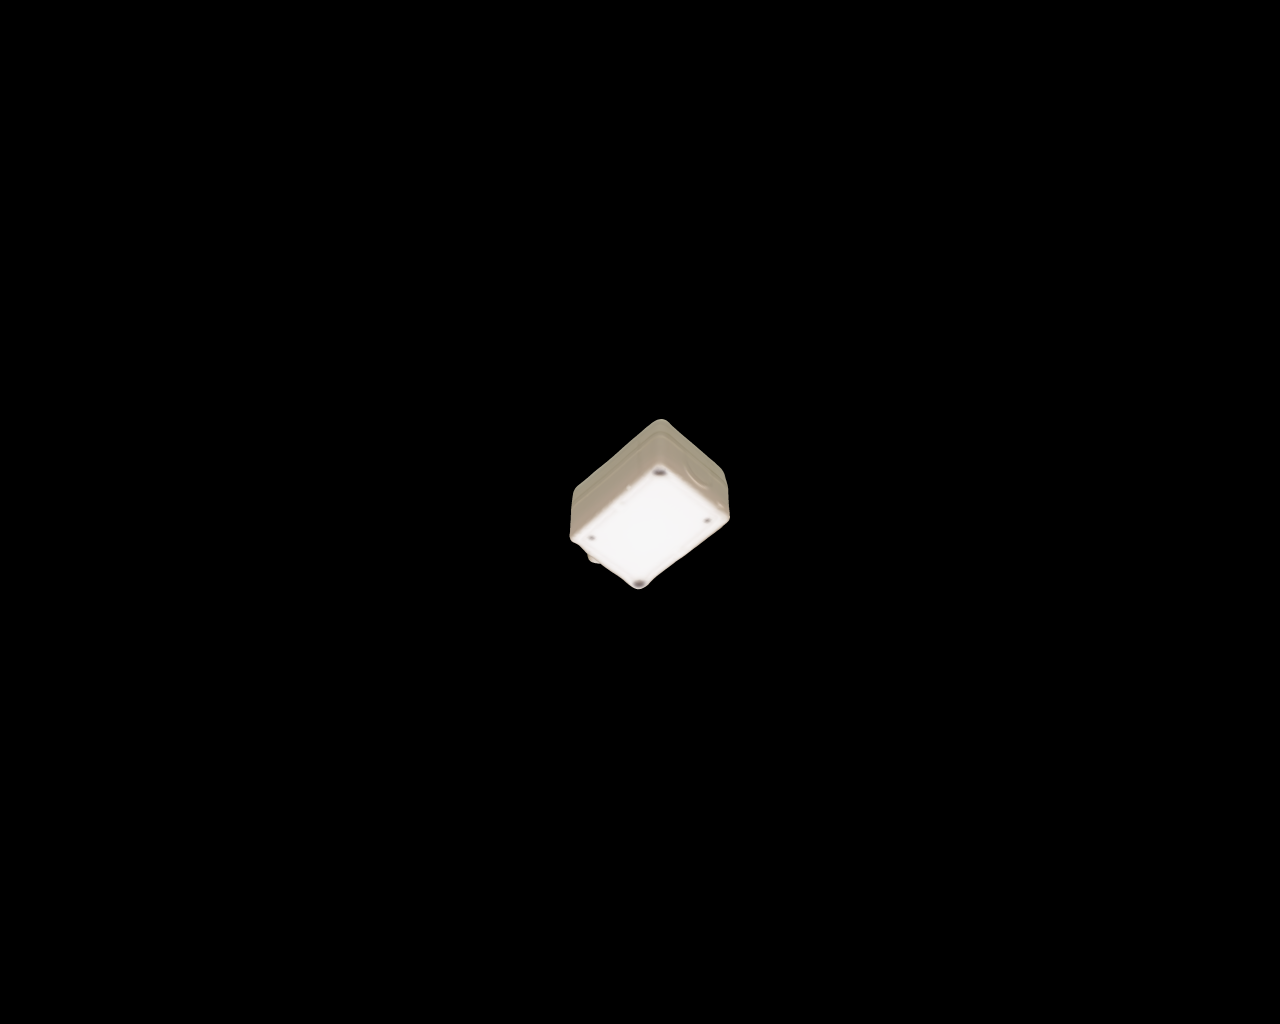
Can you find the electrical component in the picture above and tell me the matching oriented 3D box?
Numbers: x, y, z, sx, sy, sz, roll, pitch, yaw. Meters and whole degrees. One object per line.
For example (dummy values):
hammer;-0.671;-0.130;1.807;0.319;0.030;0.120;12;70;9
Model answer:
electrical component;0.001;-0.003;0.650;0.061;0.061;0.096;39;-62;-25
